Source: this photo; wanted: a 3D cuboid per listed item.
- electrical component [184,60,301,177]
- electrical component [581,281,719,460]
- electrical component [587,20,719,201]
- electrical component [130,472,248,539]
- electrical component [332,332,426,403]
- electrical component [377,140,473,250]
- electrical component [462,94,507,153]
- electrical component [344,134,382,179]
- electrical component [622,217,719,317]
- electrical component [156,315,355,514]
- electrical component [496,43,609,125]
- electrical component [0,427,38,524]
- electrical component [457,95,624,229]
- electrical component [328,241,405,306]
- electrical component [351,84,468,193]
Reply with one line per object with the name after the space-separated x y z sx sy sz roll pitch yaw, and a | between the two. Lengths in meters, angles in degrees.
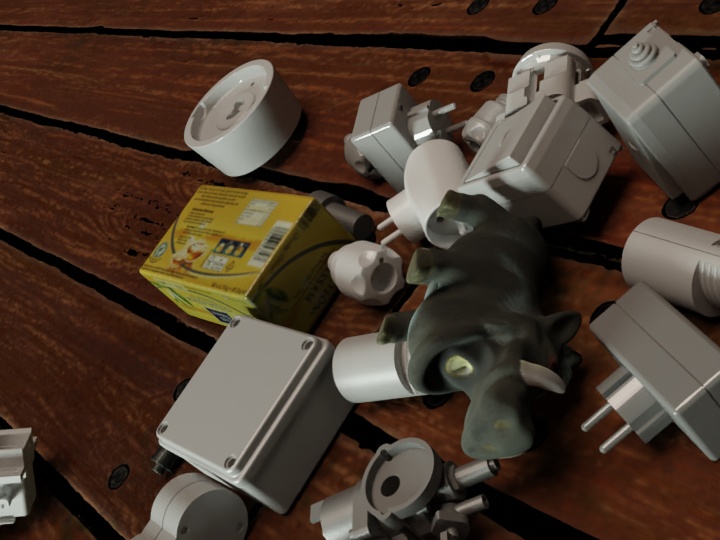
-0.104 -0.136 1.007 0.108 0.060 0.108 -28 37 24 | electrical component
0.146 0.062 0.543 0.076 0.047 0.083 -42 34 5 | electrical component
0.178 -0.094 0.629 0.061 0.096 0.061 -42 34 13 | electrical component
-0.117 0.199 0.673 0.074 0.052 0.138 14 65 52 | electrical component
0.027 0.058 0.676 0.081 0.043 0.043 -13 46 39 | electrical component
0.046 -0.045 0.765 0.079 0.043 0.077 -33 36 17 | electrical component
0.104 -0.111 0.782 0.061 0.035 0.035 -48 34 -9 | electrical component
0.003 -0.097 0.875 0.035 0.035 0.061 -45 32 0 | electrical component
0.184 0.001 0.570 0.043 0.043 0.081 -51 34 -9 | electrical component
-0.068 0.094 0.728 0.109 0.056 0.108 11 62 51 | electrical component
0.133 -0.118 0.739 0.078 0.058 0.057 -18 45 34 | electrical component
-0.327 0.169 0.865 0.121 0.063 0.078 -4 14 -6 | electrical component
0.108 -0.066 0.691 0.061 0.061 0.096 -59 19 -19 | electrical component
0.000 0.000 0.767 0.043 0.043 0.062 -53 33 -12 | electrical component
0.045 -0.104 0.810 0.077 0.065 0.047 -19 42 33 | electrical component
